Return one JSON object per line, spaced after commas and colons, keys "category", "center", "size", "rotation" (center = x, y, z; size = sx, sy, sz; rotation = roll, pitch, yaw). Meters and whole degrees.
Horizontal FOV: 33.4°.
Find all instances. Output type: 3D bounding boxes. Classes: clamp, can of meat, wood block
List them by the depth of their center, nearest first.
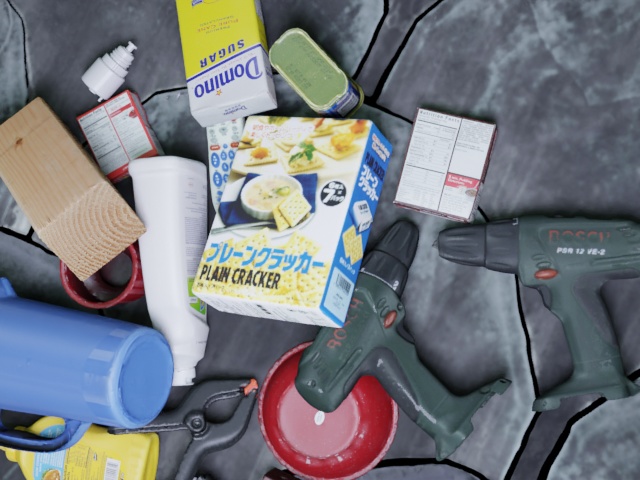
{"category": "wood block", "center": [-0.285, -0.061, 1.175], "size": [0.091, 0.090, 0.206], "rotation": [-39, 46, -5]}
{"category": "clamp", "center": [-0.135, 0.218, 1.179], "size": [0.171, 0.039, 0.120], "rotation": [-26, 78, -11]}
{"category": "can of meat", "center": [-0.005, -0.181, 1.181], "size": [0.057, 0.084, 0.102], "rotation": [-44, 80, 6]}

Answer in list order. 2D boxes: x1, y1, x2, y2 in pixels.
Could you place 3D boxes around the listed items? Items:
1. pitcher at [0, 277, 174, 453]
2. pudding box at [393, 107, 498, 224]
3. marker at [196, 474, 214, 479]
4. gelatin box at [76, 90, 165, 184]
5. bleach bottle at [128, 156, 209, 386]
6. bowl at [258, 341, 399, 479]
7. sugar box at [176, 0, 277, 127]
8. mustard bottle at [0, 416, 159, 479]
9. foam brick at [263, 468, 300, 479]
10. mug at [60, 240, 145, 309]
{"category": "pitcher", "center": [-0.285, 0.145, 1.169], "size": [0.243, 0.149, 0.144], "rotation": [6, 46, 29]}
{"category": "pudding box", "center": [0.137, -0.082, 1.169], "size": [0.090, 0.039, 0.113], "rotation": [15, 88, 13]}
{"category": "marker", "center": [-0.090, 0.303, 1.187], "size": [0.121, 0.020, 0.020], "rotation": [42, 96, -6]}
{"category": "gelatin box", "center": [-0.234, -0.121, 1.255], "size": [0.073, 0.030, 0.089], "rotation": [-28, 82, 11]}
{"category": "bleach bottle", "center": [-0.163, 0.037, 1.193], "size": [0.068, 0.102, 0.251], "rotation": [-4, 86, 20]}
{"category": "bowl", "center": [0.003, 0.191, 1.173], "size": [0.162, 0.055, 0.162], "rotation": [-1, 87, 12]}
{"category": "sugar box", "center": [-0.108, -0.223, 1.207], "size": [0.093, 0.048, 0.176], "rotation": [-14, 68, 10]}
{"category": "mustard bottle", "center": [-0.285, 0.250, 1.229], "size": [0.192, 0.058, 0.096], "rotation": [10, 95, 12]}
{"category": "foam brick", "center": [-0.031, 0.294, 1.175], "size": [0.078, 0.053, 0.051], "rotation": [23, 92, 12]}
{"category": "mug", "center": [-0.244, 0.022, 1.222], "size": [0.093, 0.081, 0.117], "rotation": [-33, 81, 8]}
